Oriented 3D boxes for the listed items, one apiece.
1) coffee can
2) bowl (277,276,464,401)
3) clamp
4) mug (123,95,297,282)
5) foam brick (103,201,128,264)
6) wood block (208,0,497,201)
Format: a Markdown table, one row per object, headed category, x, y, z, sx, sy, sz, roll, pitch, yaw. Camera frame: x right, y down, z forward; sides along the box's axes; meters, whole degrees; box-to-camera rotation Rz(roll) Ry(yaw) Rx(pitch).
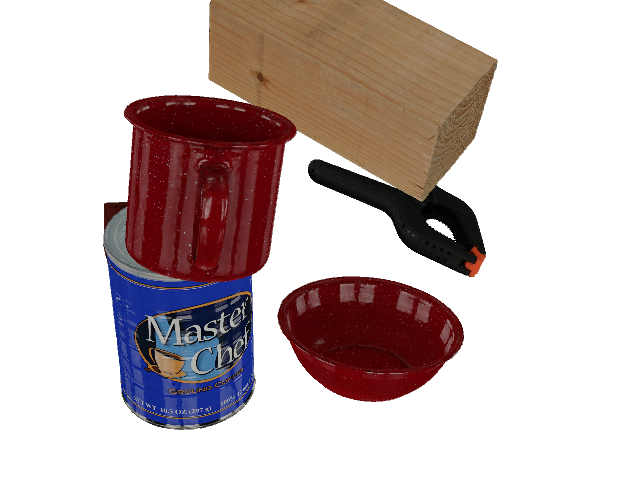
| category | x | y | z | sx | sy | sz | roll | pitch | yaw |
| --- | --- | --- | --- | --- | --- | --- | --- | --- | --- |
| coffee can | -0.099 | 0.051 | 0.775 | 0.103 | 0.140 | 0.103 | 1 | 34 | -1 |
| bowl | 0.041 | 0.092 | 0.932 | 0.162 | 0.055 | 0.162 | 4 | 26 | -2 |
| clamp | 0.095 | -0.039 | 1.156 | 0.164 | 0.210 | 0.036 | -16 | -37 | -29 |
| mug | -0.062 | -0.024 | 0.577 | 0.093 | 0.081 | 0.117 | 3 | 21 | -14 |
| foam brick | -0.192 | -0.010 | 1.146 | 0.078 | 0.051 | 0.053 | -3 | 24 | -16 |
| wood block | 0.021 | -0.132 | 0.835 | 0.206 | 0.090 | 0.091 | 31 | -34 | 16 |
